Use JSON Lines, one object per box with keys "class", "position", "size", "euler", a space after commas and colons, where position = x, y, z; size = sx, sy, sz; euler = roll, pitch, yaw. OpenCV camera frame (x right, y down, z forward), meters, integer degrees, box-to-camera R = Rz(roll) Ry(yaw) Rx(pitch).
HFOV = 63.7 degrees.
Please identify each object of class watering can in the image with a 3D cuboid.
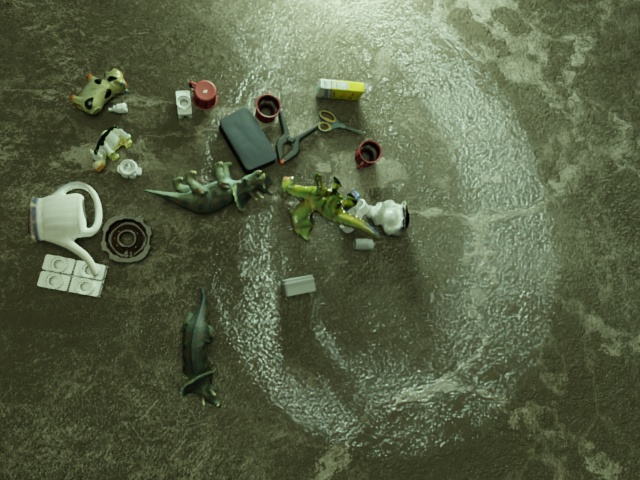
{"class": "watering can", "position": [-0.831, -0.037, 1.681], "size": [0.225, 0.102, 0.354], "euler": [-6, 66, -15]}

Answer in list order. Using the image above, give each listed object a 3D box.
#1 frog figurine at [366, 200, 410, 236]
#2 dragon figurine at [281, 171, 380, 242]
{"class": "frog figurine", "position": [0.259, -0.085, 1.975], "size": [0.159, 0.123, 0.137], "euler": [-2, 90, 23]}
{"class": "dragon figurine", "position": [0.006, -0.095, 1.882], "size": [0.240, 0.123, 0.413], "euler": [-43, 79, 22]}
